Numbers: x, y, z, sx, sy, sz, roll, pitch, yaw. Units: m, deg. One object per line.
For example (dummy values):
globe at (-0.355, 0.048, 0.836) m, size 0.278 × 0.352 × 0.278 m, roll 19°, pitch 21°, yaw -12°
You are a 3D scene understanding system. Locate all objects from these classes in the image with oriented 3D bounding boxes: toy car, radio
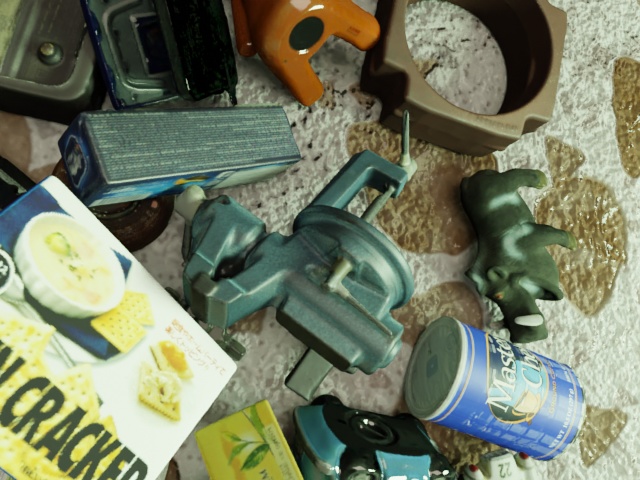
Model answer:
toy car at (0.170, 0.295, 0.521) m, size 0.073 × 0.056 × 0.201 m, roll -6°, pitch 106°, yaw -16°
toy car at (0.041, 0.218, 0.504) m, size 0.161 × 0.109 × 0.102 m, roll 17°, pitch 102°, yaw -23°
radio at (-0.246, -0.226, 0.492) m, size 0.131 × 0.073 × 0.229 m, roll 16°, pitch 80°, yaw -12°

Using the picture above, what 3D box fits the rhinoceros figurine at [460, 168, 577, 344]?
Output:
rhinoceros figurine at (0.206, 0.013, 0.574) m, size 0.112 × 0.073 × 0.190 m, roll -12°, pitch 82°, yaw -19°

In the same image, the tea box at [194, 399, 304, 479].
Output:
tea box at (-0.040, 0.231, 0.446) m, size 0.068 × 0.098 × 0.170 m, roll -23°, pitch 64°, yaw -17°

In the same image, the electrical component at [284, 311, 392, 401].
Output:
electrical component at (0.009, 0.099, 0.530) m, size 0.075 × 0.048 × 0.119 m, roll 35°, pitch 76°, yaw -7°

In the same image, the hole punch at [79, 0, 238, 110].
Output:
hole punch at (-0.137, -0.178, 0.478) m, size 0.092 × 0.116 × 0.142 m, roll -6°, pitch 110°, yaw 21°

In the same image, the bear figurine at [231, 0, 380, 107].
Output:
bear figurine at (-0.051, -0.252, 0.541) m, size 0.120 × 0.132 × 0.196 m, roll -43°, pitch 61°, yaw 17°

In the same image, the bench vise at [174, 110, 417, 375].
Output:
bench vise at (0.000, -0.007, 0.472) m, size 0.224 × 0.128 × 0.240 m, roll 30°, pitch 60°, yaw 18°

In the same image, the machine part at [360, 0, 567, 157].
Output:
machine part at (0.155, -0.205, 0.589) m, size 0.201 × 0.087 × 0.201 m, roll 16°, pitch 80°, yaw -14°

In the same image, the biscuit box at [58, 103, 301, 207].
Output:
biscuit box at (-0.114, -0.077, 0.470) m, size 0.202 × 0.059 × 0.062 m, roll -15°, pitch 83°, yaw -44°

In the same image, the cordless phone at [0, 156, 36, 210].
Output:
cordless phone at (-0.342, -0.008, 0.444) m, size 0.146 × 0.089 × 0.184 m, roll 41°, pitch 94°, yaw -7°

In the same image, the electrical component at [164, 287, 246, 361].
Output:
electrical component at (-0.109, 0.076, 0.494) m, size 0.094 × 0.063 × 0.021 m, roll 41°, pitch 76°, yaw -5°
